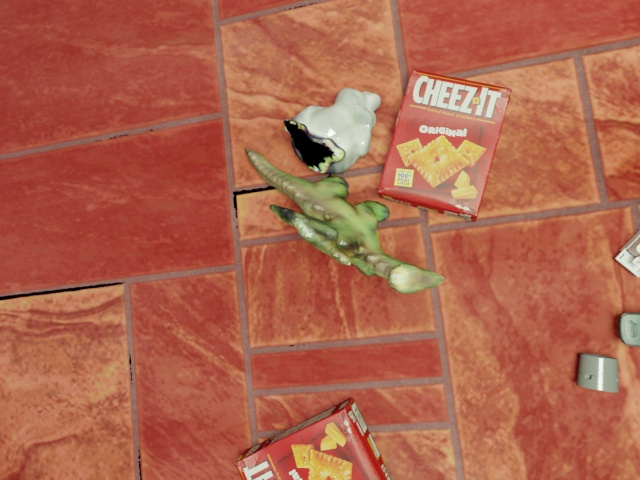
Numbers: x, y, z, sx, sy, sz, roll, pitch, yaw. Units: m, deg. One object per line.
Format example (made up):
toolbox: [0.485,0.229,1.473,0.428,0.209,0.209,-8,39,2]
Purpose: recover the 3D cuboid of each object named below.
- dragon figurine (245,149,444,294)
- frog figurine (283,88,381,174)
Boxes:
dragon figurine: [0.002,-0.040,0.791,0.412,0.243,0.121,32,98,12]
frog figurine: [0.030,-0.193,0.883,0.138,0.120,0.162,22,52,28]
